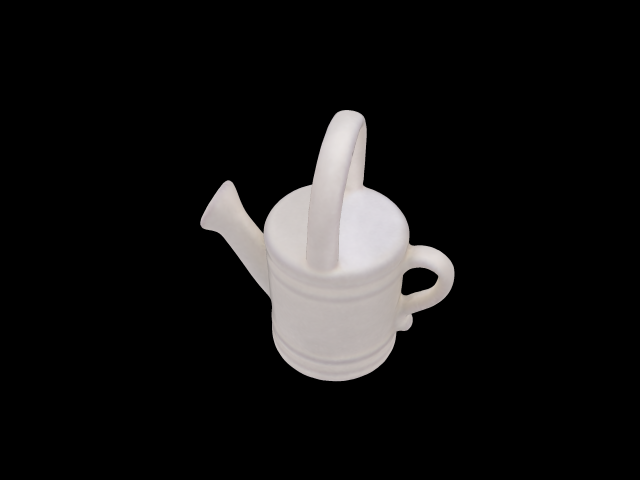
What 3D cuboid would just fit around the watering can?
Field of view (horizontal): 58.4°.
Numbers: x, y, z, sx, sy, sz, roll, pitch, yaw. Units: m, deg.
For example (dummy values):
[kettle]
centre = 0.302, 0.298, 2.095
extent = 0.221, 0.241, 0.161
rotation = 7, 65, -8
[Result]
[watering can]
centre = 0.003, 0.003, 0.398
extent = 0.173, 0.194, 0.101
rotation = -4, 43, -4
